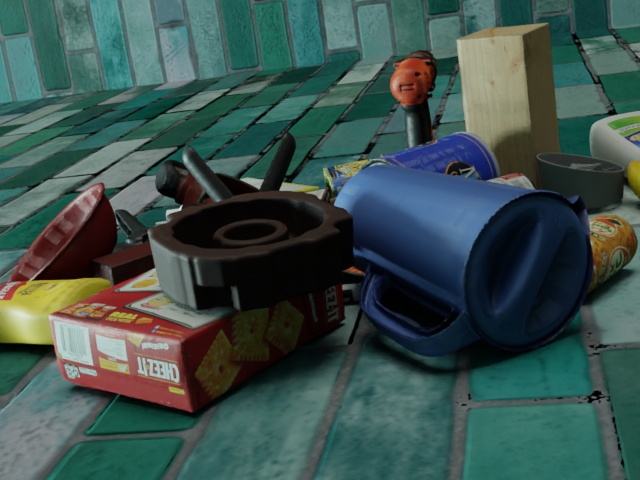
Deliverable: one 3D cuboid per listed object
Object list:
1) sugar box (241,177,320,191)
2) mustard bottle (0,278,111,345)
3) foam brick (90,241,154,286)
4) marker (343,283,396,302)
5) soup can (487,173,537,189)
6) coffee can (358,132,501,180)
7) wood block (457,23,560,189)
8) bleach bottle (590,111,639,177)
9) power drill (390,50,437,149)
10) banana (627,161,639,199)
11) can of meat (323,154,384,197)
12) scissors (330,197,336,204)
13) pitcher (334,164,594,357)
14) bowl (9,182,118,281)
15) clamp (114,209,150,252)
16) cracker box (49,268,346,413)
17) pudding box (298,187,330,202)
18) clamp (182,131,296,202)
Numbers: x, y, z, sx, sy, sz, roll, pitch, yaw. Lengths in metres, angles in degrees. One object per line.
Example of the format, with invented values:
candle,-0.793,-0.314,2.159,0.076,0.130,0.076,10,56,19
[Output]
sugar box,-0.084,-0.048,1.412,0.093,0.048,0.177,-18,14,-31
mustard bottle,-0.310,0.072,1.080,0.192,0.058,0.096,-2,20,24
foam brick,-0.199,0.038,1.151,0.078,0.053,0.051,-18,18,-33
marker,0.014,0.053,1.046,0.121,0.020,0.020,-6,16,9
soup can,0.182,-0.031,1.167,0.102,0.068,0.069,-15,17,-25
coffee can,0.126,-0.061,1.237,0.140,0.103,0.103,-20,19,-35
wood block,0.237,-0.156,1.326,0.090,0.206,0.090,2,19,34
bleach bottle,0.420,-0.101,1.304,0.102,0.068,0.251,-10,18,-5
power drill,0.133,-0.151,1.401,0.057,0.187,0.184,-5,17,16
banana,0.398,-0.051,1.153,0.069,0.037,0.198,-45,27,-19
can of meat,0.052,-0.072,1.405,0.084,0.057,0.102,-11,15,-2
scissors,-0.042,0.007,1.230,0.202,0.016,0.096,-24,41,22
pitcher,0.104,0.009,0.942,0.149,0.145,0.243,2,11,-31
bowl,-0.278,0.013,1.199,0.162,0.055,0.162,-39,22,19
clamp,-0.225,0.013,1.282,0.210,0.036,0.164,8,32,36
cracker box,-0.104,0.071,0.951,0.164,0.072,0.213,5,20,37
pudding box,-0.007,0.001,1.108,0.039,0.090,0.113,-5,15,5
clamp,-0.085,-0.032,1.122,0.120,0.171,0.039,-1,-14,3
